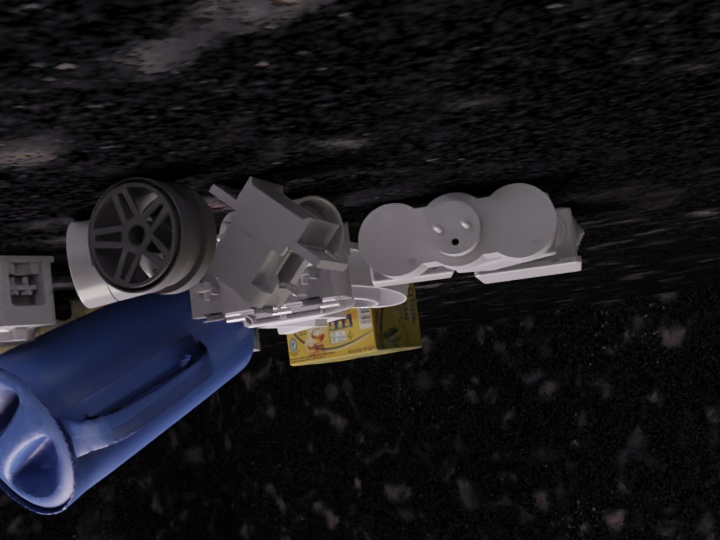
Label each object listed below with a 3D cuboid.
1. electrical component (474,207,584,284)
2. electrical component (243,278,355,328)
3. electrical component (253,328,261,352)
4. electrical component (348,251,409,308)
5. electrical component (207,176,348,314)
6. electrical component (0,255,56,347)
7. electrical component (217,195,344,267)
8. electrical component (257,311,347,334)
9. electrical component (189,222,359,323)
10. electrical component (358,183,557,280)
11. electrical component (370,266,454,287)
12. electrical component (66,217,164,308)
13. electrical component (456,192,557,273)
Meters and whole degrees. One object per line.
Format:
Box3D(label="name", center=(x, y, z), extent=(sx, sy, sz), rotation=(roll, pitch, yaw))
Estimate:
Box3D(label="electrical component", center=(0.144, -0.021, 0.927), extent=(0.100, 0.048, 0.100), rotation=(-8, 174, 11))
Box3D(label="electrical component", center=(-0.059, 0.010, 0.897), extent=(0.096, 0.061, 0.061), rotation=(-10, -179, 29))
Box3D(label="electrical component", center=(-0.144, 0.052, 1.136), extent=(0.057, 0.078, 0.113), rotation=(-10, 174, 0))
Box3D(label="electrical component", center=(0.000, 0.000, 0.985), extent=(0.099, 0.064, 0.099), rotation=(2, 166, 1))
Box3D(label="electrical component", center=(-0.053, -0.013, 0.619), extent=(0.081, 0.063, 0.042), rotation=(35, -172, 20))
Box3D(label="electrical component", center=(-0.329, 0.034, 0.817), extent=(0.186, 0.060, 0.105), rotation=(-12, 172, 39))
Box3D(label="electrical component", center=(-0.064, -0.020, 0.696), extent=(0.079, 0.044, 0.077), rotation=(-2, 172, -40))
Box3D(label="electrical component", center=(-0.058, 0.033, 1.136), extent=(0.096, 0.061, 0.062), rotation=(-10, 173, 27))
Box3D(label="electrical component", center=(-0.070, 0.002, 0.815), extent=(0.121, 0.063, 0.079), rotation=(-9, 174, 20))
Box3D(label="electrical component", center=(0.066, -0.028, 0.745), extent=(0.138, 0.052, 0.074), rotation=(-9, 174, 10))
Box3D(label="electrical component", center=(0.041, -0.013, 0.884), extent=(0.066, 0.047, 0.076), rotation=(-8, 174, 2))
Box3D(label="electrical component", center=(-0.151, -0.007, 0.672), extent=(0.047, 0.055, 0.055), rotation=(-11, 174, 1))
Box3D(label="electrical component", center=(0.091, -0.027, 0.812), extent=(0.076, 0.047, 0.083), rotation=(-4, 173, -28))
